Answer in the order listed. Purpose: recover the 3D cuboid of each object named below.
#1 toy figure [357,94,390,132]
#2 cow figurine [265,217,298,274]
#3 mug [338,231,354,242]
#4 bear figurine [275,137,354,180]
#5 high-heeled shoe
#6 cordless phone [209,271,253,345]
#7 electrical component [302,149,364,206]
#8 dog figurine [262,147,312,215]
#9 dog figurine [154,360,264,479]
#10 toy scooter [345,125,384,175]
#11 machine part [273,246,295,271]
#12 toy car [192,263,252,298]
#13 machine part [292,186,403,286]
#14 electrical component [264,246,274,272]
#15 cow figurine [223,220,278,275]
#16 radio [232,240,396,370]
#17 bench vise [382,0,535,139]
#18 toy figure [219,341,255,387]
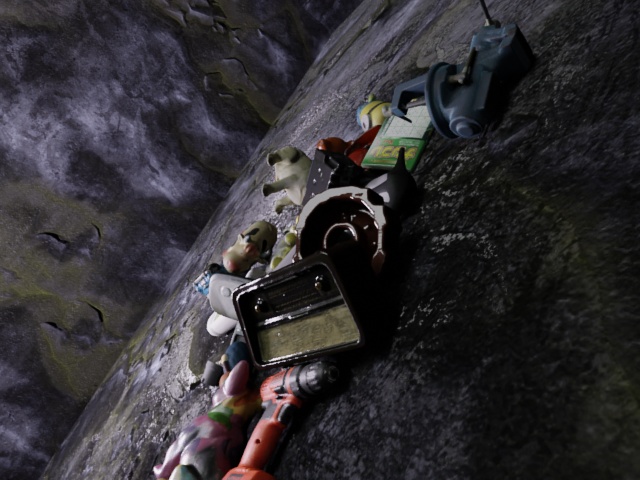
[{"bbox_3d":[0.130,-0.279,1.211,0.089,0.082,0.180,-50,15,17],"label":"toy figure"},{"bbox_3d":[-0.064,0.024,1.176,0.098,0.068,0.167,-39,21,57],"label":"cow figurine"},{"bbox_3d":[0.020,0.028,0.917,0.107,0.081,0.109,-39,28,60],"label":"mug"},{"bbox_3d":[-0.001,-0.190,1.322,0.120,0.131,0.196,19,75,38],"label":"bear figurine"},{"bbox_3d":[0.084,-0.065,0.945,0.249,0.086,0.145,-38,35,54],"label":"high-heeled shoe"},{"bbox_3d":[-0.176,0.166,1.103,0.088,0.147,0.184,54,-130,-64],"label":"cordless phone"},{"bbox_3d":[0.016,-0.097,0.959,0.134,0.058,0.114,-133,56,-61],"label":"electrical component"},{"bbox_3d":[-0.010,-0.136,1.161,0.191,0.121,0.172,-1,72,19],"label":"dog figurine"},{"bbox_3d":[-0.143,0.295,0.801,0.219,0.108,0.192,-55,16,-11],"label":"dog figurine"},{"bbox_3d":[0.105,-0.175,1.091,0.135,0.075,0.184,-37,23,20],"label":"toy scooter"},{"bbox_3d":[-0.032,0.049,1.017,0.243,0.079,0.079,-49,18,19],"label":"machine part"},{"bbox_3d":[-0.239,0.119,1.377,0.109,0.161,0.103,-40,67,27],"label":"toy car"},{"bbox_3d":[0.039,0.006,0.795,0.179,0.056,0.179,-8,76,34],"label":"machine part"},{"bbox_3d":[-0.108,0.051,1.271,0.078,0.045,0.102,-57,17,-12],"label":"electrical component"},{"bbox_3d":[-0.153,0.018,1.207,0.127,0.085,0.195,-37,8,33],"label":"cow figurine"},{"bbox_3d":[-0.019,0.094,0.744,0.230,0.131,0.073,-24,-5,41],"label":"radio"},{"bbox_3d":[0.205,-0.252,0.860,0.241,0.128,0.223,-5,68,45],"label":"bench vise"},{"bbox_3d":[-0.149,0.249,0.975,0.155,0.064,0.057,-97,10,-60],"label":"toy figure"}]
